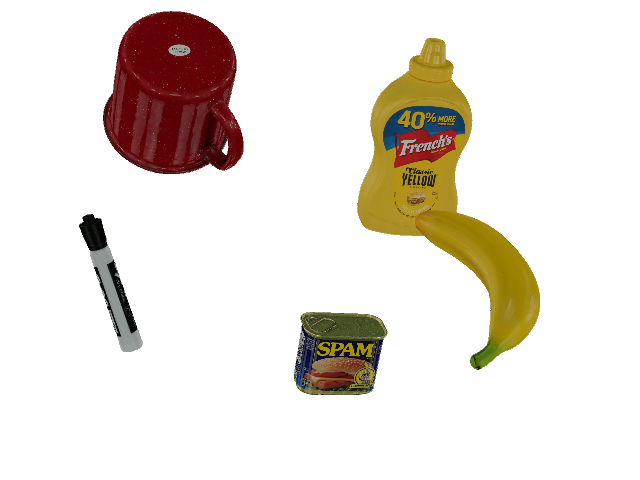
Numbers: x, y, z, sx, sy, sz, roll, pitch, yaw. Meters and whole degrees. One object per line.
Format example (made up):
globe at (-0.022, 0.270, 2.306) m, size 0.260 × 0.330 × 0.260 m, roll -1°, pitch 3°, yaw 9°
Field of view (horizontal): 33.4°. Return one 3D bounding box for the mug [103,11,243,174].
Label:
mug at (-0.097, -0.099, 0.756) m, size 0.093 × 0.117 × 0.082 m, roll -34°, pitch -17°, yaw -29°

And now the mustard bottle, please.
mustard bottle at (0.095, -0.099, 1.022) m, size 0.096 × 0.192 × 0.058 m, roll 3°, pitch 28°, yaw -9°

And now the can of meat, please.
can of meat at (0.022, 0.137, 1.279) m, size 0.102 × 0.084 × 0.057 m, roll 3°, pitch 24°, yaw -15°

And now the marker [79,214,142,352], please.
marker at (-0.174, 0.035, 0.883) m, size 0.020 × 0.121 × 0.020 m, roll -13°, pitch 19°, yaw 4°

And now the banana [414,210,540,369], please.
banana at (0.127, 0.024, 0.833) m, size 0.069 × 0.037 × 0.198 m, roll -7°, pitch 32°, yaw -5°
